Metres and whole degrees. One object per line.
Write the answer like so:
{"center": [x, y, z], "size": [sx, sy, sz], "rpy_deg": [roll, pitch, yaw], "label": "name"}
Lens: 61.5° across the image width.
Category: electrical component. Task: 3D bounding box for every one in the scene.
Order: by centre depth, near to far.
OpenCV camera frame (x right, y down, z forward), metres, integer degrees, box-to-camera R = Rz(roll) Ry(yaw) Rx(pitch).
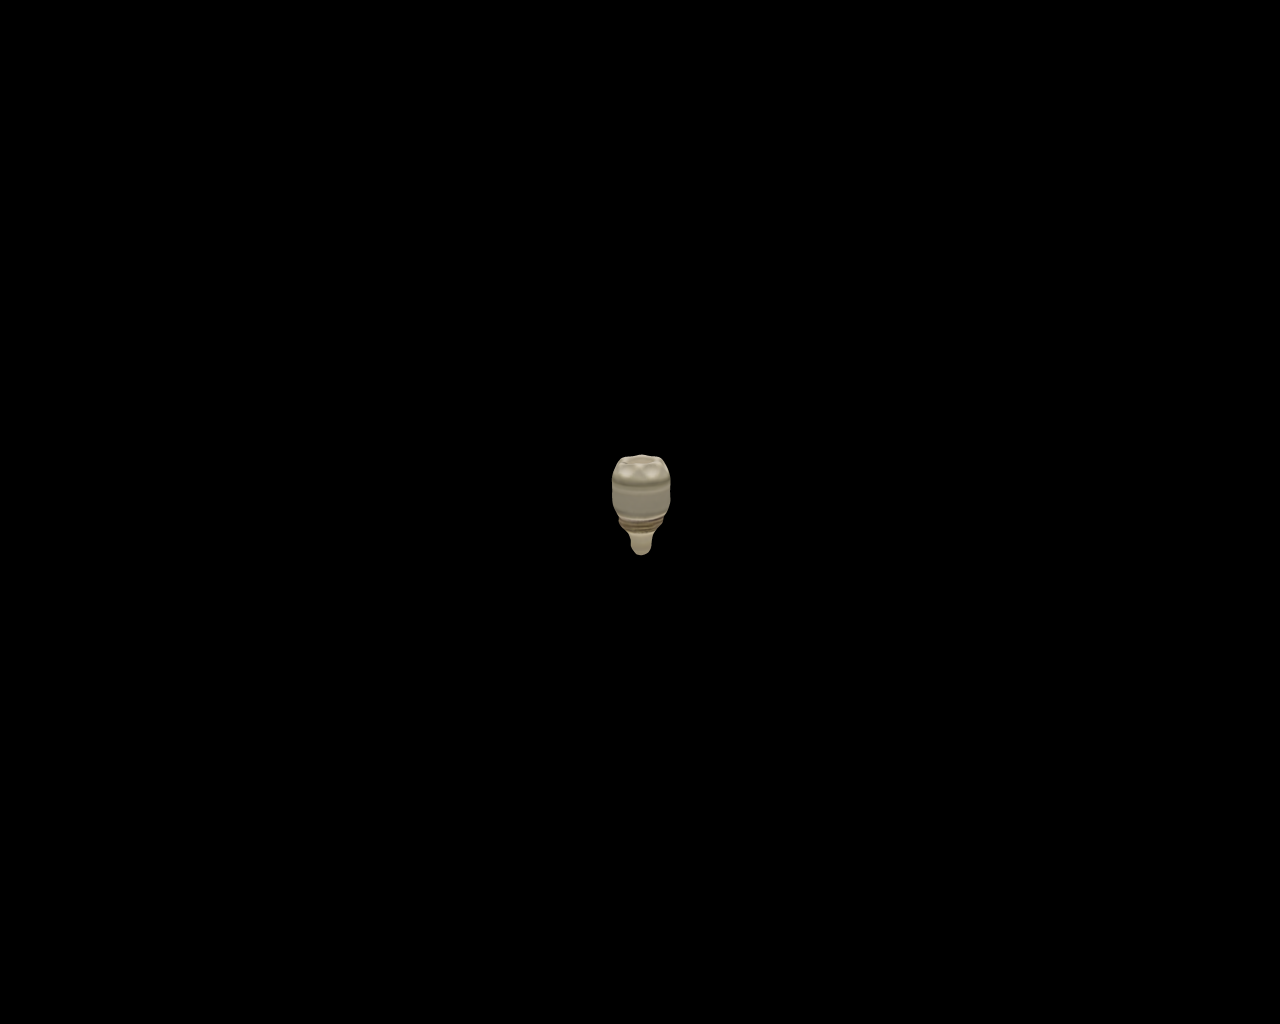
{"center": [0.001, -0.003, 0.650], "size": [0.035, 0.061, 0.035], "rpy_deg": [0, 17, 0], "label": "electrical component"}
